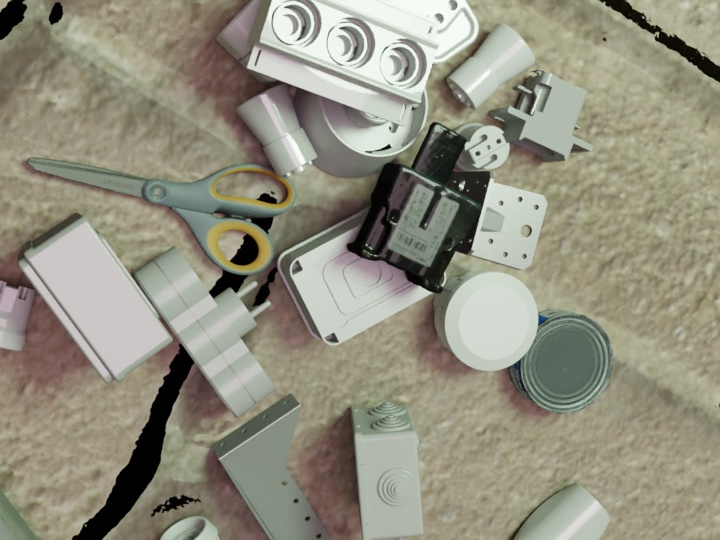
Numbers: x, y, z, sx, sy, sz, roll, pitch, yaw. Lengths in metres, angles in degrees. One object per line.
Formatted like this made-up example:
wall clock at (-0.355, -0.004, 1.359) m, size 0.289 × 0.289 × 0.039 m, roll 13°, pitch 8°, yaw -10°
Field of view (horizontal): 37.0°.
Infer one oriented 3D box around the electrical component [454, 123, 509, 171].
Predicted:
electrical component at (0.096, -0.099, 0.869) m, size 0.040 × 0.046 × 0.040 m, roll -2°, pitch 97°, yaw -15°

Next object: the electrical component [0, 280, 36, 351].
electrical component at (-0.262, 0.033, 0.792) m, size 0.040 × 0.040 × 0.046 m, roll 17°, pitch 85°, yaw -16°

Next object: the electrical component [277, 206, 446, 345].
electrical component at (0.000, 0.000, 0.849) m, size 0.113 × 0.057 × 0.078 m, roll -28°, pitch 102°, yaw -11°

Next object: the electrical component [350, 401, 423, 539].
electrical component at (0.021, 0.158, 0.852) m, size 0.048 × 0.099 × 0.099 m, roll -5°, pitch 98°, yaw -2°

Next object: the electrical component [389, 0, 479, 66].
electrical component at (0.042, -0.207, 0.836) m, size 0.054 × 0.059 × 0.095 m, roll -36°, pitch 104°, yaw -9°

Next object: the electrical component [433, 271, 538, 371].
electrical component at (0.101, 0.039, 0.883) m, size 0.080 × 0.051 × 0.080 m, roll -2°, pitch 96°, yaw -15°

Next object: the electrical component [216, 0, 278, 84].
electrical component at (-0.054, -0.189, 0.815) m, size 0.059 × 0.054 × 0.095 m, roll 44°, pitch 84°, yaw -15°

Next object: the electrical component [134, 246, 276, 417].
electrical component at (-0.104, 0.038, 0.827) m, size 0.074 × 0.052 × 0.138 m, roll -36°, pitch 104°, yaw -9°

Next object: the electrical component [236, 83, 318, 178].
electrical component at (-0.061, -0.104, 0.824) m, size 0.044 × 0.044 × 0.065 m, roll -29°, pitch 97°, yaw -10°

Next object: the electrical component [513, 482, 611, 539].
electrical component at (0.184, 0.239, 0.932) m, size 0.077 × 0.043 × 0.079 m, roll -41°, pitch 105°, yaw -7°

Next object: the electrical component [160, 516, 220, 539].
electrical component at (-0.128, 0.228, 0.846) m, size 0.066 × 0.048 × 0.055 m, roll -27°, pitch 110°, yaw -11°

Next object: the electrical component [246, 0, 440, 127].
electrical component at (-0.014, -0.160, 0.766) m, size 0.121 × 0.063 × 0.078 m, roll 18°, pitch 92°, yaw -19°

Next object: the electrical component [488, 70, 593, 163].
electrical component at (0.153, -0.126, 0.884) m, size 0.081 × 0.042 × 0.063 m, roll 22°, pitch 88°, yaw -17°

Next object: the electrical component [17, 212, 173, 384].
electrical component at (-0.192, 0.017, 0.773) m, size 0.056 × 0.109 × 0.108 m, roll -36°, pitch 104°, yaw -11°

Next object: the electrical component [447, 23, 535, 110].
electrical component at (0.103, -0.161, 0.868) m, size 0.065 × 0.044 × 0.044 m, roll -43°, pitch 105°, yaw -2°

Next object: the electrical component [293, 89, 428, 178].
electrical component at (0.002, -0.126, 0.844) m, size 0.099 × 0.064 × 0.099 m, roll 3°, pitch 83°, yaw -21°
